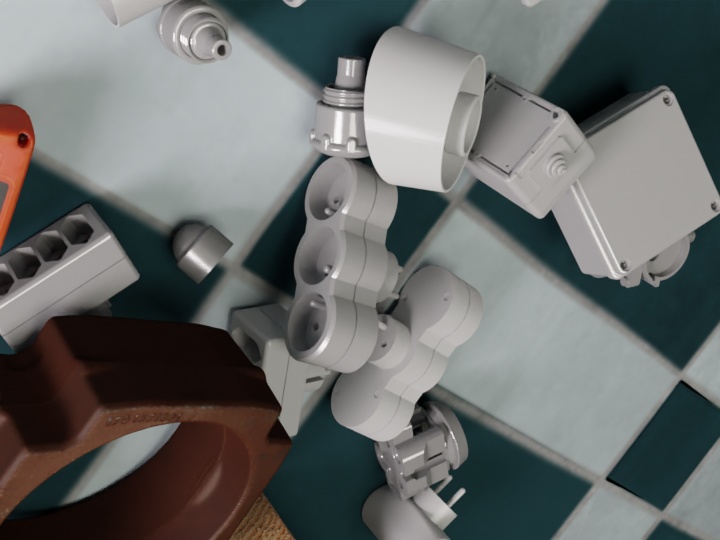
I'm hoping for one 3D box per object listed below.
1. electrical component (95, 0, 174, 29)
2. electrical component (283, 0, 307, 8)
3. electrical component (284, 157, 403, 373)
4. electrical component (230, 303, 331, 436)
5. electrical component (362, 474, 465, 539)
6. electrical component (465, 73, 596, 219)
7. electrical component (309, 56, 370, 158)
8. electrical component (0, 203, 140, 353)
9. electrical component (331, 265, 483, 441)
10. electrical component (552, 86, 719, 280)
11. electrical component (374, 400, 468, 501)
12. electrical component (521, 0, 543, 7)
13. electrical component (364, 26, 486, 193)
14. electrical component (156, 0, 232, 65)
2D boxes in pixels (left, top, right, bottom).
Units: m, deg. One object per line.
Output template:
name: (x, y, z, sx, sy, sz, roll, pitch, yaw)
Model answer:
electrical component: (-0.106, -0.169, 0.583, 0.081, 0.043, 0.043, -32, 129, -15)
electrical component: (-0.024, -0.184, 0.627, 0.055, 0.045, 0.045, -29, 128, -17)
electrical component: (0.000, 0.000, 0.713, 0.074, 0.052, 0.138, 19, 74, -38)
electrical component: (-0.050, 0.069, 0.751, 0.076, 0.047, 0.083, -9, 120, -36)
electrical component: (0.052, 0.200, 0.871, 0.079, 0.077, 0.043, -44, 130, -5)
electrical component: (0.114, -0.081, 0.741, 0.061, 0.096, 0.061, -49, 133, 0)
electrical component: (-0.007, -0.104, 0.684, 0.048, 0.048, 0.062, -7, 112, -30)
electrical component: (-0.173, 0.018, 0.641, 0.083, 0.047, 0.075, -35, 129, -12)
electrical component: (0.024, 0.056, 0.788, 0.074, 0.052, 0.138, 31, 96, -41)
electrical component: (0.200, -0.065, 0.809, 0.109, 0.056, 0.108, -31, 102, -15)
electrical component: (0.048, 0.138, 0.848, 0.057, 0.058, 0.078, -22, 126, -18)
electrical component: (0.117, -0.232, 0.689, 0.100, 0.048, 0.099, -35, 129, -12)
electrical component: (0.042, -0.100, 0.688, 0.099, 0.064, 0.099, 16, 90, -75)
electrical component: (-0.089, -0.131, 0.602, 0.035, 0.061, 0.035, -16, 123, -26)
